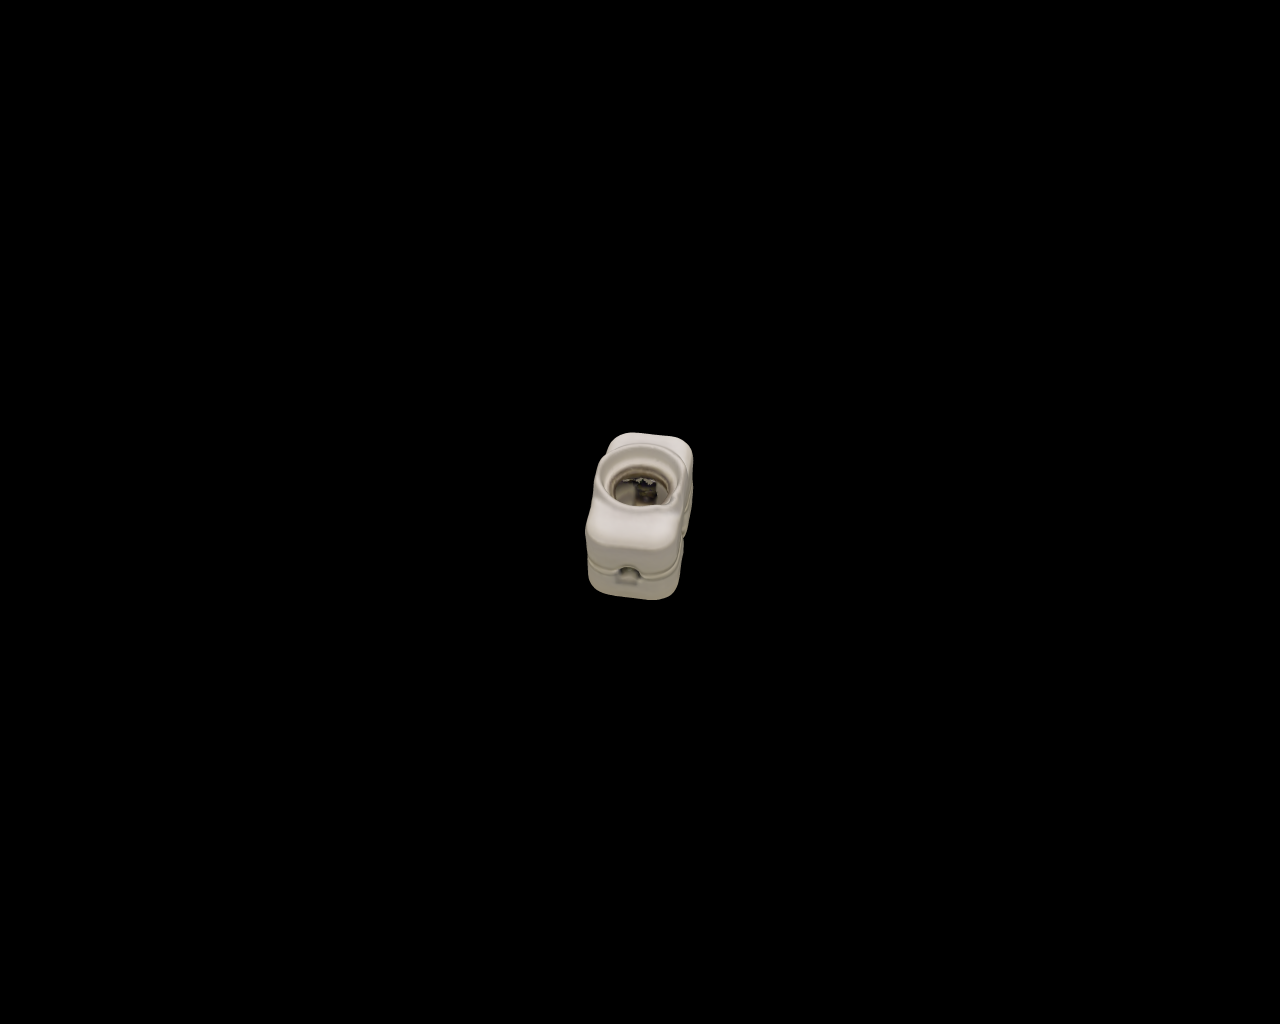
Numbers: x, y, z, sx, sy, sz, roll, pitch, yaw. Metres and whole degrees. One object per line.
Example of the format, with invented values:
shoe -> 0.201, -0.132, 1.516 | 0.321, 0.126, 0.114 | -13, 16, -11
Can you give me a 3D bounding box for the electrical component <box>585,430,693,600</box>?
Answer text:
electrical component -> 0.001, -0.003, 0.650 | 0.054, 0.095, 0.059 | 7, -43, 7
